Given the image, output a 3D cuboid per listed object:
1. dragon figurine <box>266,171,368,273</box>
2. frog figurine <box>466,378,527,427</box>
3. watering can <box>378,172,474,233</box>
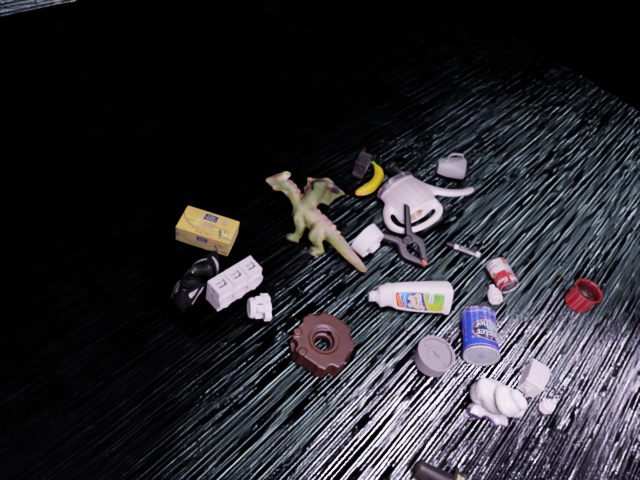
[{"bbox_3d":[0.005,-0.081,1.601,0.412,0.237,0.124,30,44,13],"label":"dragon figurine"},{"bbox_3d":[0.475,0.413,1.355,0.138,0.155,0.125,34,48,14],"label":"frog figurine"},{"bbox_3d":[0.356,-0.155,1.830,0.350,0.102,0.228,-30,64,-17],"label":"watering can"}]
